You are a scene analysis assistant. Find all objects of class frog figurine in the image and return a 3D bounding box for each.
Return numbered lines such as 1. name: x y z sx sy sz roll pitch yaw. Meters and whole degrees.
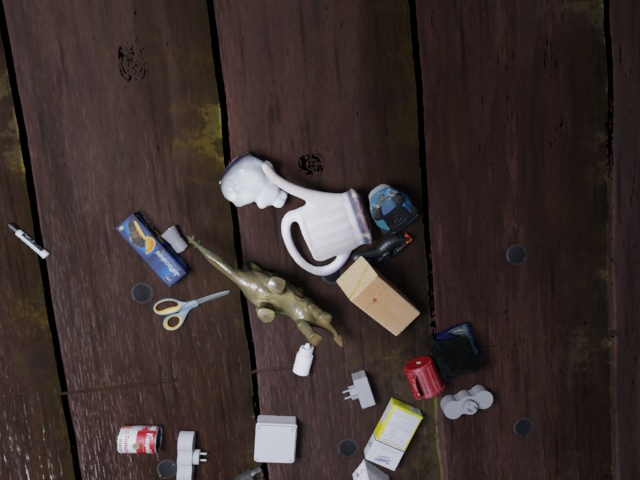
1. frog figurine: -0.160 -0.131 1.269 0.160 0.121 0.139 42 75 3

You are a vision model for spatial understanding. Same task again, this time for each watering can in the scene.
1. watering can: 0.004 -0.064 1.275 0.224 0.106 0.341 -20 117 1
